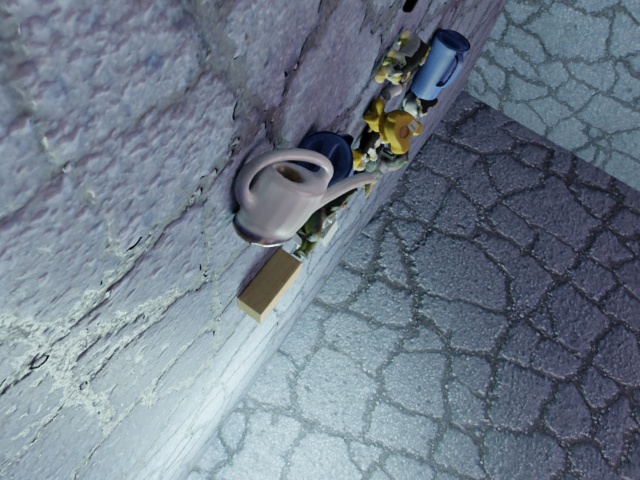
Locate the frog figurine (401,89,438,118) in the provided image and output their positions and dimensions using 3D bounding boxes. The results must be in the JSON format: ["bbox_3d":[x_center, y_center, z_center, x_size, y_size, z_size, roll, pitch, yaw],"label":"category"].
[{"bbox_3d":[0.363,-0.533,2.034,0.159,0.121,0.139,4,-117,58],"label":"frog figurine"}]

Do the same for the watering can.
[{"bbox_3d":[-0.040,-0.084,1.062,0.347,0.106,0.221,5,130,-46],"label":"watering can"}]

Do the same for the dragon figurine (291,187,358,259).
[{"bbox_3d":[0.004,-0.068,1.357,0.245,0.121,0.408,-47,-168,-16],"label":"dragon figurine"}]
